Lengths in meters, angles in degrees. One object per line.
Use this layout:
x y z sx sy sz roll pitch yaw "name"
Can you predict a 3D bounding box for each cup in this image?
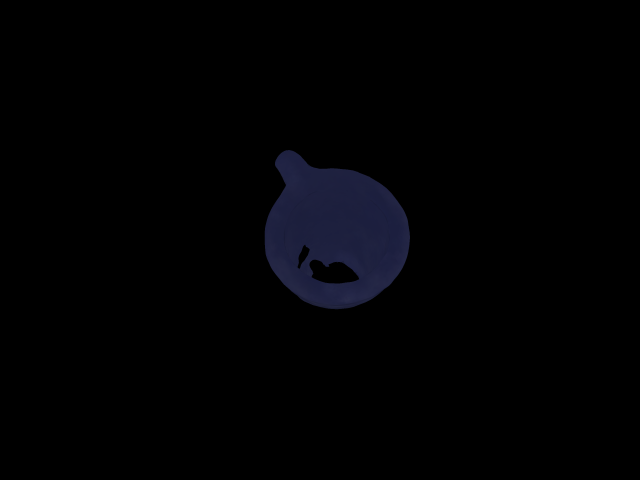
0.004 0.001 0.400 0.092 0.095 0.117 -30 70 -11 "cup"
